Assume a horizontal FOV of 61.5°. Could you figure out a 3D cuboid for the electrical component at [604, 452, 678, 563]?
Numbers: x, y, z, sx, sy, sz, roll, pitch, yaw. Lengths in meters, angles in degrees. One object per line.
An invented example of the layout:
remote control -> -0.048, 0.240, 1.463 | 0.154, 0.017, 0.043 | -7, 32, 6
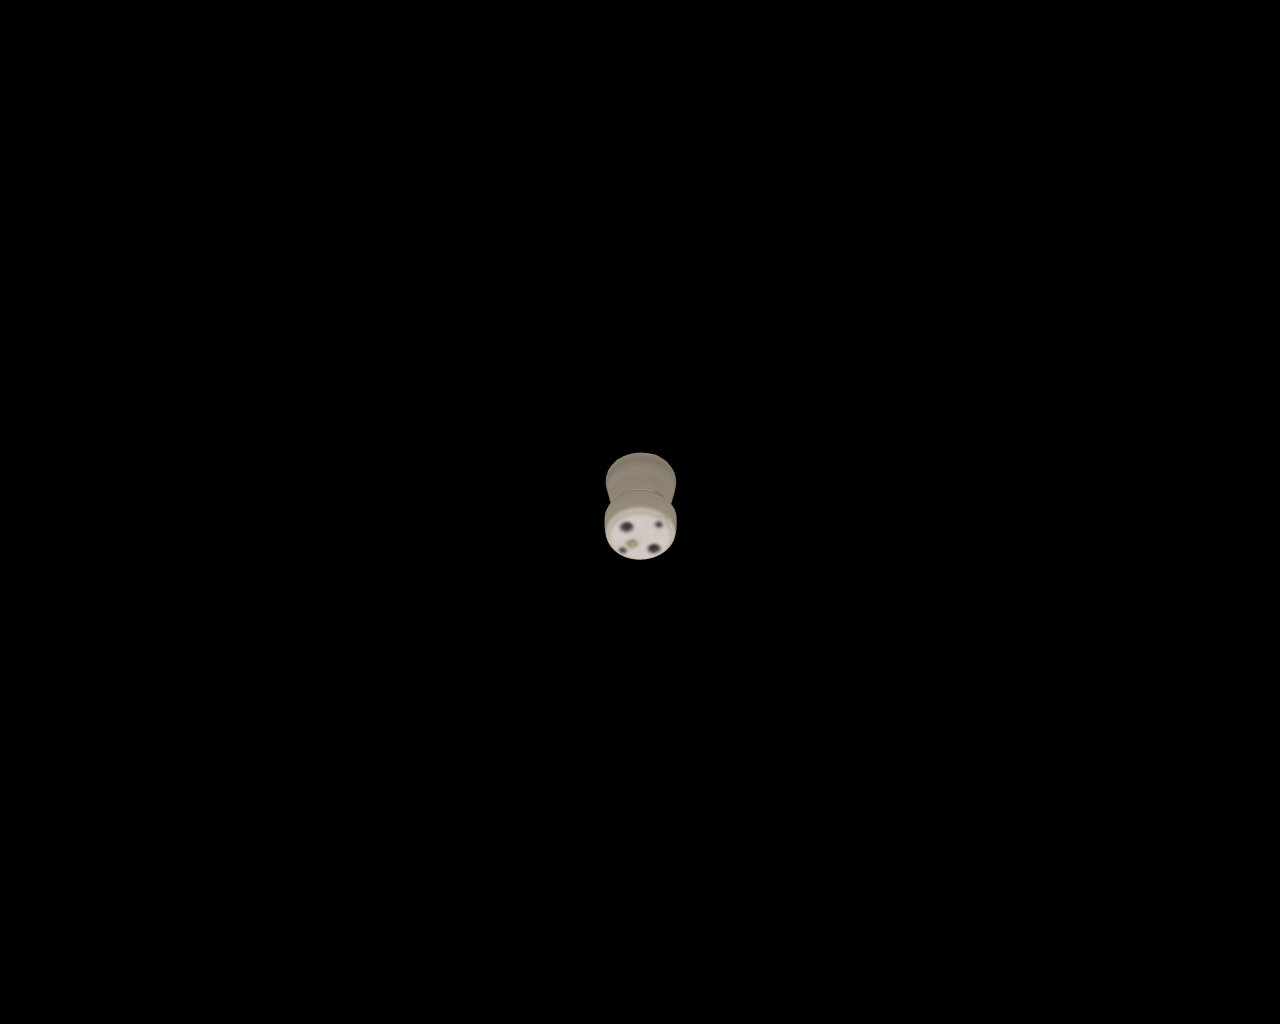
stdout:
electrical component -> 0.001, -0.003, 0.650 | 0.045, 0.044, 0.055 | 0, 41, 0
